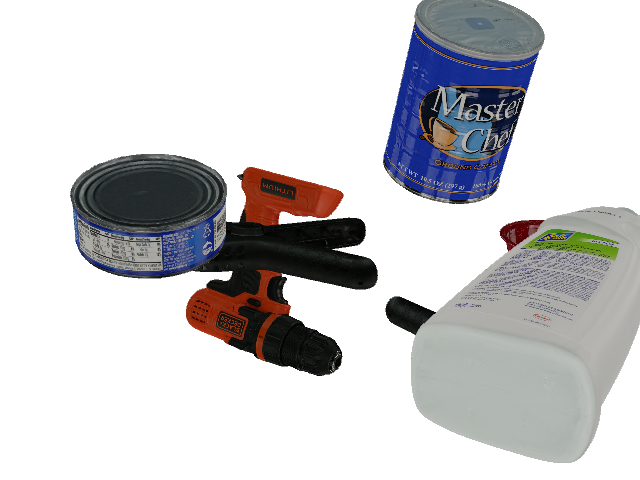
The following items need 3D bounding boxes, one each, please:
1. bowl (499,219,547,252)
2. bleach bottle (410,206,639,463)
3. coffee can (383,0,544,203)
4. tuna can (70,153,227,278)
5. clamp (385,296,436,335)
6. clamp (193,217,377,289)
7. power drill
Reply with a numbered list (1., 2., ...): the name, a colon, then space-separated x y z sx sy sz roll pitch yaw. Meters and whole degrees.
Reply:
1. bowl: 0.263 0.026 1.103 0.162 0.055 0.162 5 17 -2
2. bleach bottle: 0.150 0.034 0.627 0.103 0.068 0.250 12 26 29
3. coffee can: 0.114 -0.116 0.874 0.102 0.140 0.103 7 37 -5
4. tuna can: -0.095 -0.014 0.597 0.086 0.034 0.086 2 31 -1
5. clamp: 0.149 0.086 0.920 0.120 0.039 0.172 -18 38 -26
6. clamp: -0.053 0.007 0.863 0.210 0.036 0.164 1 12 -8
7. power drill: -0.040 0.029 1.081 0.185 0.188 0.057 18 2 28
